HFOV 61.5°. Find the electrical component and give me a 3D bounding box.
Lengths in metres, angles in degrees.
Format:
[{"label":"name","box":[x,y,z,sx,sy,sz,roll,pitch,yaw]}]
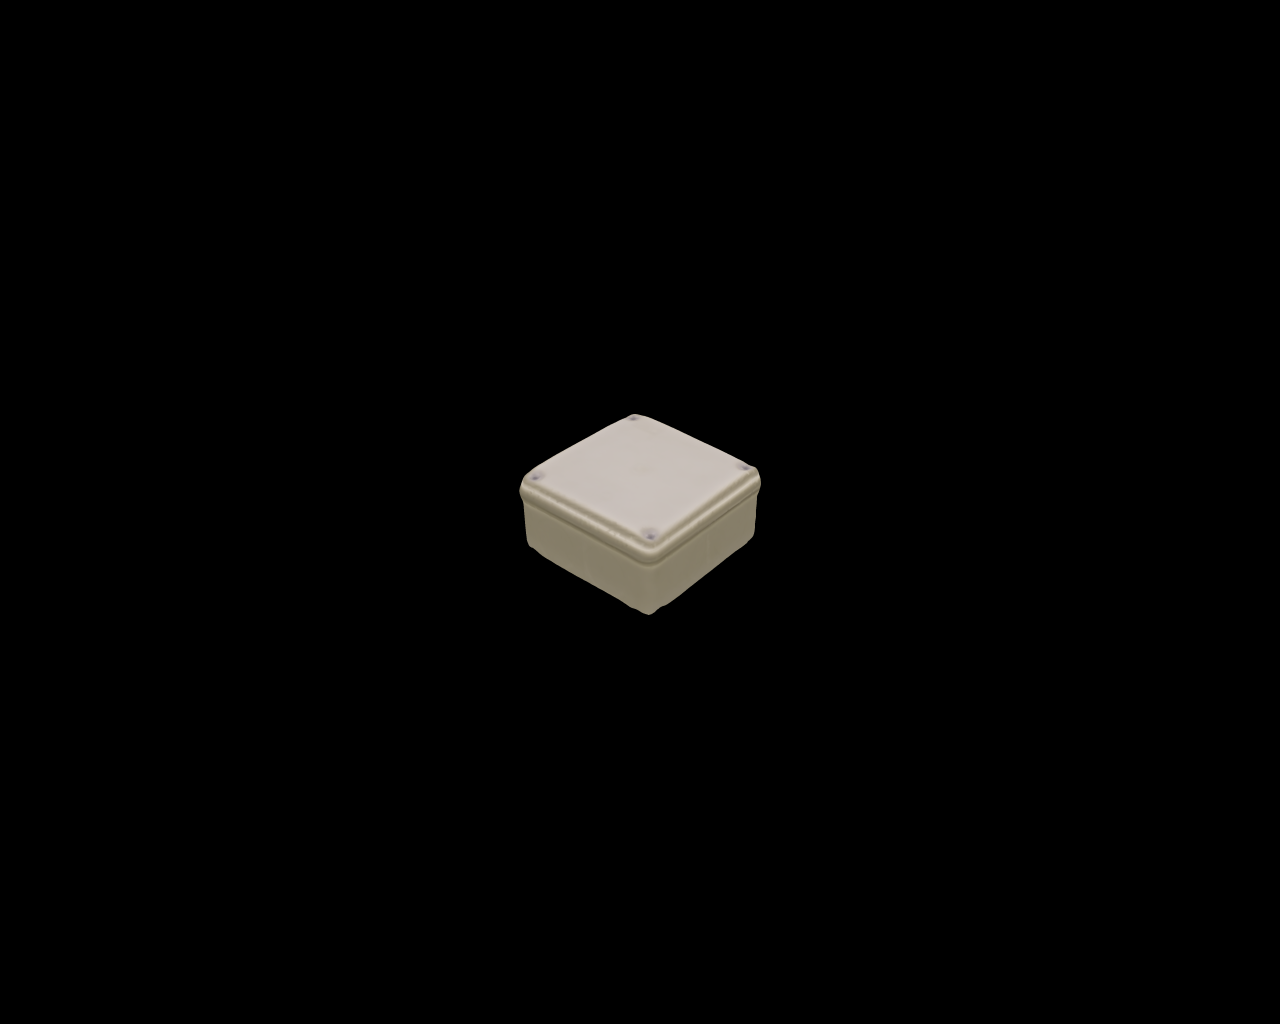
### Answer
[{"label":"electrical component","box":[0.001,-0.003,0.650,0.109,0.056,0.109,27,44,33]}]
